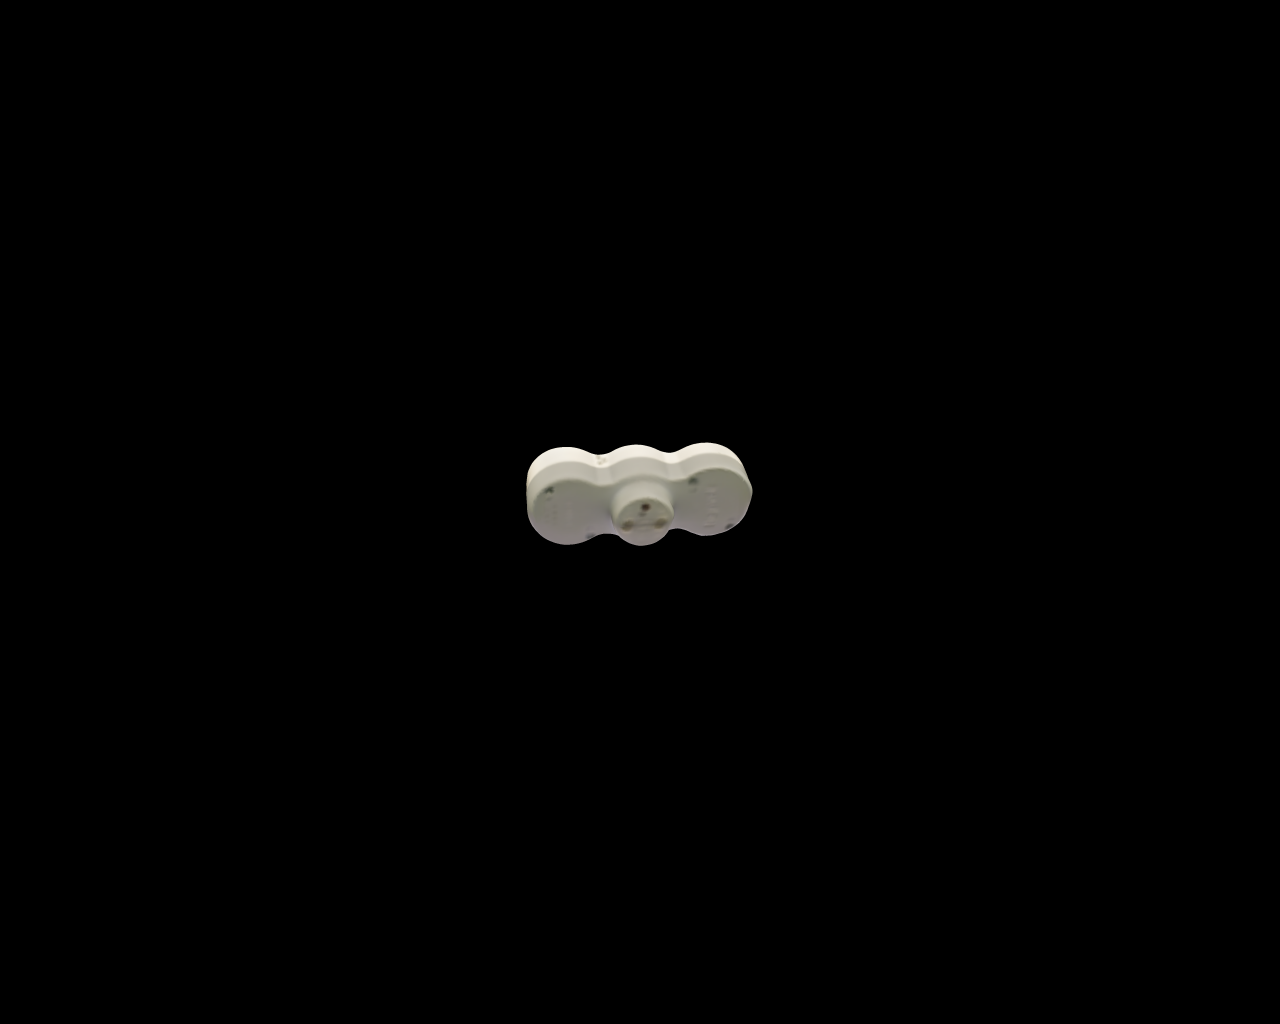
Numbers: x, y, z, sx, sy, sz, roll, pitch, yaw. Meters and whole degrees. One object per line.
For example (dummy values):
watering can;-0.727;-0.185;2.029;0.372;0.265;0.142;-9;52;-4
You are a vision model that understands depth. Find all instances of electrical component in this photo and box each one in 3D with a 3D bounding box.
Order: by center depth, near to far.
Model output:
electrical component;0.001;-0.003;0.650;0.138;0.052;0.074;-3;32;-5
